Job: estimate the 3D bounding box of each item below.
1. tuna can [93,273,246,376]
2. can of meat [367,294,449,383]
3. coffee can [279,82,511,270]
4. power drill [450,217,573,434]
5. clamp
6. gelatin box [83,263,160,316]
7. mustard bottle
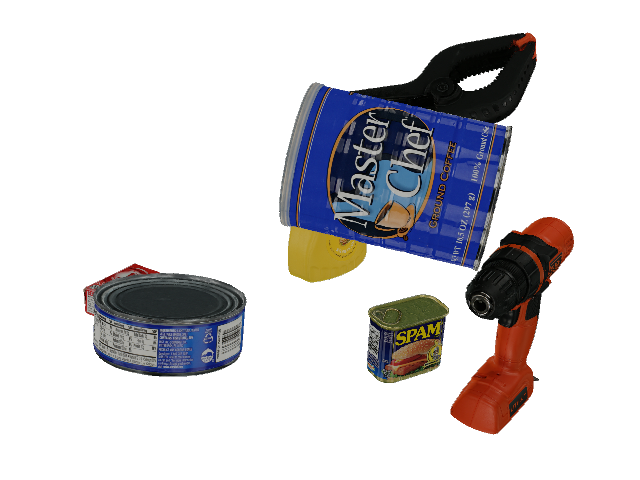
[{"bbox_3d":[-0.086,0.047,0.605,0.086,0.034,0.086,4,15,-1],"label":"tuna can"},{"bbox_3d":[0.108,0.124,1.344,0.101,0.084,0.058,-12,30,-28],"label":"can of meat"},{"bbox_3d":[0.052,-0.045,0.740,0.140,0.103,0.102,13,2,7],"label":"coffee can"},{"bbox_3d":[0.172,0.084,0.993,0.057,0.188,0.184,24,31,25],"label":"power drill"},{"bbox_3d":[0.110,-0.113,0.935,0.210,0.165,0.036,-27,-38,-8],"label":"clamp"},{"bbox_3d":[-0.165,0.055,1.001,0.089,0.030,0.073,18,26,27],"label":"gelatin box"},{"bbox_3d":[0.008,-0.058,1.119,0.096,0.192,0.058,-22,31,-39],"label":"mustard bottle"}]
